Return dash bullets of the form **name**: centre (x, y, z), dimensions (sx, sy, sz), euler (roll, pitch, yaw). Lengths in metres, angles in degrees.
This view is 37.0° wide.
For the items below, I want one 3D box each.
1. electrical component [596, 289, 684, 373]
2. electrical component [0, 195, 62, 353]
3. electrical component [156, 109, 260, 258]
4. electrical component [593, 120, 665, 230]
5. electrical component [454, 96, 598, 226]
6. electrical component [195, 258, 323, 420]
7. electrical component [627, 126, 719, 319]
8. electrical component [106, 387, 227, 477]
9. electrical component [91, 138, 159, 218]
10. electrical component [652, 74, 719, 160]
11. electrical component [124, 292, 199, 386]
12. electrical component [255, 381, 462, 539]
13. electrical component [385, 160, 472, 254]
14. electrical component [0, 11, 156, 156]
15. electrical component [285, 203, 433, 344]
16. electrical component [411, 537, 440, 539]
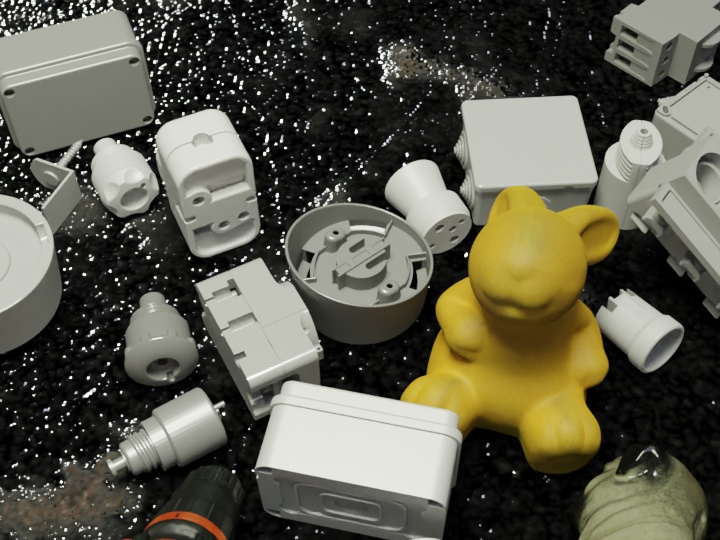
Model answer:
- **electrical component**: centre (0.185, 0.039, 0.717), dimensions (0.040, 0.040, 0.046), euler (-31, 52, -21)
- **electrical component**: centre (-0.256, 0.008, 0.729), dimensions (0.108, 0.060, 0.108), euler (0, 53, 0)
- **electrical component**: centre (-0.108, -0.063, 0.761), dimensions (0.054, 0.095, 0.059), euler (-21, 56, -14)
- **electrical component**: centre (0.197, -0.071, 0.774), dimensions (0.043, 0.081, 0.043), euler (0, 53, 0)
- **electrical component**: centre (0.122, -0.080, 0.802), dimensions (0.100, 0.048, 0.099), euler (-3, 53, -2)
- **electrical component**: centre (-0.063, 0.043, 0.708), dimensions (0.056, 0.050, 0.089), euler (-23, 56, -16)
- **electrical component**: centre (0.242, -0.022, 0.717), dimensions (0.121, 0.063, 0.078), euler (48, 61, -10)
- **electrical component**: centre (-0.119, 0.105, 0.668), dimensions (0.078, 0.040, 0.040), euler (-27, 57, -19)
- **electrical component**: centre (-0.179, -0.073, 0.801), dimensions (0.043, 0.043, 0.062), euler (-24, 55, -17)
- **electrical component**: centre (0.259, -0.095, 0.804), dimensions (0.062, 0.061, 0.096), euler (-35, 60, -23)
- **electrical component**: centre (-0.134, 0.042, 0.714), dimensions (0.048, 0.048, 0.062), euler (-12, 47, -8)
- **electrical component**: centre (0.000, 0.115, 0.636), dimensions (0.113, 0.078, 0.057), euler (10, 56, 8)
- **electrical component**: centre (0.050, -0.045, 0.778), dimensions (0.045, 0.045, 0.055), euler (-21, 56, -15)
- **electrical component**: centre (-0.222, -0.144, 0.834), dimensions (0.113, 0.078, 0.057), euler (-17, 52, -13)
- **electrical component**: centre (0.000, 0.000, 0.732), dimensions (0.099, 0.064, 0.099), euler (0, 53, 0)
- **electrical component**: centre (0.037, 0.185, 0.602), dimensions (0.055, 0.047, 0.055), euler (0, 53, 0)
